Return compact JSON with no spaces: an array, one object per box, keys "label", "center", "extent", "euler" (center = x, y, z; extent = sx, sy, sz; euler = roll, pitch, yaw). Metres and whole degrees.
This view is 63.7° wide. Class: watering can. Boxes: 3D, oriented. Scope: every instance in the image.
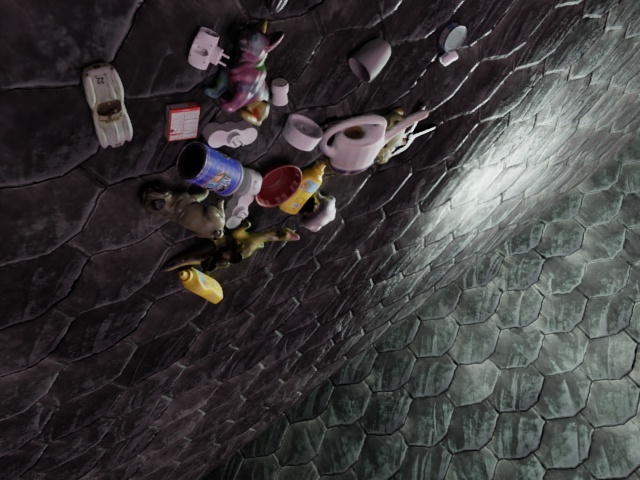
[{"label":"watering can","center":[0.153,-0.302,1.572],"extent":[0.349,0.106,0.219],"euler":[-12,153,-17]}]

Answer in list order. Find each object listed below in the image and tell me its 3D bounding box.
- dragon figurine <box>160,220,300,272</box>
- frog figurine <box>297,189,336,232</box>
[{"label":"dragon figurine","center":[-0.262,0.032,1.590],"extent":[0.408,0.123,0.242],"euler":[-16,171,18]},{"label":"frog figurine","center":[0.005,-0.088,1.739],"extent":[0.157,0.124,0.138],"euler":[34,85,-46]}]
